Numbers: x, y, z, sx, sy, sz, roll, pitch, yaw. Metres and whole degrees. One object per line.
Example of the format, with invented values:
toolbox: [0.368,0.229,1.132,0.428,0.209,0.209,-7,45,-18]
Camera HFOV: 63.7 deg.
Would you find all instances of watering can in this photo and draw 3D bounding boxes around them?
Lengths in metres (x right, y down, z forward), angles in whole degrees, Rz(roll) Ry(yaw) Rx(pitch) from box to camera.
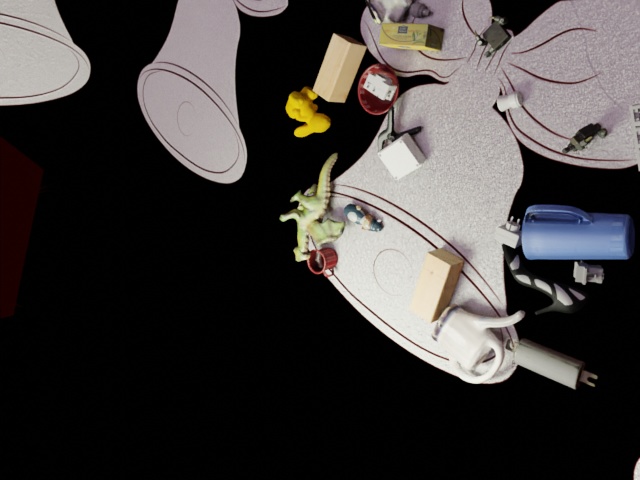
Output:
watering can: [0.455,0.273,1.519,0.227,0.105,0.340,41,133,31]

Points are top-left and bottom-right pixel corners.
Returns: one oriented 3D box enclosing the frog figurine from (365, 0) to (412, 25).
frog figurine: [0.229,-0.746,1.599,0.159,0.121,0.139,-26,68,6]

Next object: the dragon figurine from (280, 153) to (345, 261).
dragon figurine: [0.006,-0.094,1.874,0.246,0.122,0.405,46,110,27]
